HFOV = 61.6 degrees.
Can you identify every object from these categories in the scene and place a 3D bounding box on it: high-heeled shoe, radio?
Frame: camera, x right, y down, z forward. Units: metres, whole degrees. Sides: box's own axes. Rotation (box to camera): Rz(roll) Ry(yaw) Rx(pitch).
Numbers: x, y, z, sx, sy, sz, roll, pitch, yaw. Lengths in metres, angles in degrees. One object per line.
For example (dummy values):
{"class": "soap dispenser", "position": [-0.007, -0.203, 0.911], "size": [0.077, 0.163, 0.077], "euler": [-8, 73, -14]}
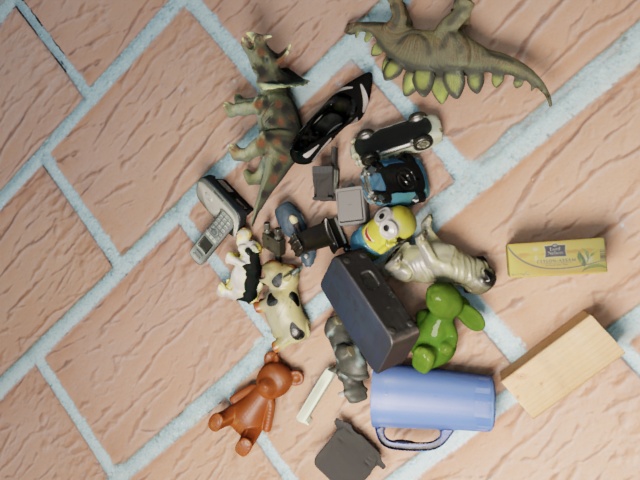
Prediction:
{"class": "high-heeled shoe", "position": [0.022, -0.266, 1.144], "size": [0.086, 0.145, 0.248], "euler": [36, 100, 13]}
{"class": "radio", "position": [0.095, 0.135, 1.071], "size": [0.230, 0.073, 0.131], "euler": [55, 148, 27]}

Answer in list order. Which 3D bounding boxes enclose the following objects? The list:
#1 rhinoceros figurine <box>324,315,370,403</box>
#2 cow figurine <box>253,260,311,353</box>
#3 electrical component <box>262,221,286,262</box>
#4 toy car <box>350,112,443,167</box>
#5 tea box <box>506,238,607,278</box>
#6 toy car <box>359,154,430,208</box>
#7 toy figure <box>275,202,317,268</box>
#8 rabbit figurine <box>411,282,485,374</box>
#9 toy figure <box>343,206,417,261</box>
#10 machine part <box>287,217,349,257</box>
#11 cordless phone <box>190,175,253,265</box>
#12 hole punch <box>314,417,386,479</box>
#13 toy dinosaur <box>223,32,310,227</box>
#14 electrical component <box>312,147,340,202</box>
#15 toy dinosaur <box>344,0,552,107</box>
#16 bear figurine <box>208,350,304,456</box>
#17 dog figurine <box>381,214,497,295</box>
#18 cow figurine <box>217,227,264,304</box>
{"class": "rhinoceros figurine", "position": [0.056, 0.246, 1.135], "size": [0.112, 0.073, 0.190], "euler": [-42, 56, 42]}
{"class": "cow figurine", "position": [-0.078, 0.136, 1.196], "size": [0.127, 0.085, 0.195], "euler": [-23, 87, 9]}
{"class": "electrical component", "position": [-0.107, 0.006, 1.225], "size": [0.063, 0.021, 0.093], "euler": [26, 131, 34]}
{"class": "toy car", "position": [0.160, -0.212, 1.146], "size": [0.202, 0.056, 0.073], "euler": [-16, 68, 17]}
{"class": "tea box", "position": [0.450, 0.035, 1.036], "size": [0.170, 0.098, 0.068], "euler": [-4, 87, 18]}
{"class": "toy car", "position": [0.144, -0.110, 1.122], "size": [0.103, 0.161, 0.109], "euler": [-31, 75, 59]}
{"class": "toy figure", "position": [-0.048, -0.012, 1.201], "size": [0.058, 0.064, 0.154], "euler": [-32, 81, 11]}
{"class": "rabbit figurine", "position": [0.245, 0.161, 1.059], "size": [0.159, 0.121, 0.170], "euler": [-2, 121, -19]}
{"class": "toy figure", "position": [0.123, -0.010, 1.118], "size": [0.082, 0.089, 0.180], "euler": [53, 138, 7]}
{"class": "machine part", "position": [-0.002, -0.004, 1.165], "size": [0.039, 0.139, 0.084], "euler": [-18, 88, 58]}
{"class": "cordless phone", "position": [-0.261, -0.045, 1.259], "size": [0.147, 0.088, 0.184], "euler": [45, 105, 12]}
{"class": "hole punch", "position": [0.058, 0.471, 1.159], "size": [0.142, 0.092, 0.116], "euler": [40, 70, 16]}
{"class": "toy dinosaur", "position": [-0.103, -0.245, 1.202], "size": [0.192, 0.131, 0.404], "euler": [-10, 92, 17]}
{"class": "electrical component", "position": [0.014, -0.144, 1.180], "size": [0.048, 0.075, 0.119], "euler": [0, 94, 15]}
{"class": "toy dinosaur", "position": [0.252, -0.385, 1.105], "size": [0.472, 0.105, 0.198], "euler": [19, 102, 25]}
{"class": "bear figurine", "position": [-0.134, 0.354, 1.189], "size": [0.120, 0.132, 0.195], "euler": [39, 106, 12]}
{"class": "dog figurine", "position": [0.242, 0.068, 1.105], "size": [0.190, 0.121, 0.172], "euler": [42, 135, -4]}
{"class": "cow figurine", "position": [-0.168, 0.060, 1.234], "size": [0.098, 0.068, 0.167], "euler": [18, 97, 11]}
